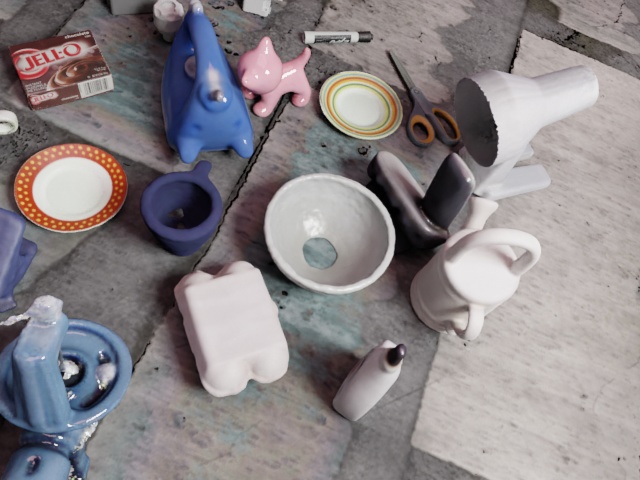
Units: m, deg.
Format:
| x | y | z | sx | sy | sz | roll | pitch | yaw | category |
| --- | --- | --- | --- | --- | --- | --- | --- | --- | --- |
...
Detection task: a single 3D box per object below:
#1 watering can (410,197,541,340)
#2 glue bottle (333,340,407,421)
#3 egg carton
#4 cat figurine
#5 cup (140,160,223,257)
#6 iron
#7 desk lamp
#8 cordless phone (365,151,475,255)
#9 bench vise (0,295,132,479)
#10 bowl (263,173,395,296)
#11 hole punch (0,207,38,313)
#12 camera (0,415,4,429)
| x | y | z | sx | sy | sz | roll | pitch | yaw | category |
| --- | --- | --- | --- | --- | --- | --- | --- | --- | --- |
| 0.186 | 0.029 | 0.691 | 0.101 | 0.194 | 0.172 | -6 | 65 | -17 | watering can |
| 0.061 | 0.141 | 0.613 | 0.037 | 0.173 | 0.078 | 32 | 60 | 4 | glue bottle |
| -0.099 | 0.098 | 0.655 | 0.107 | 0.069 | 0.150 | -16 | 68 | -21 | egg carton |
| -0.067 | -0.238 | 0.811 | 0.128 | 0.117 | 0.067 | -25 | 71 | -24 | cat figurine |
| -0.162 | -0.032 | 0.693 | 0.091 | 0.095 | 0.118 | 21 | 60 | -2 | cup |
| -0.159 | -0.236 | 0.774 | 0.119 | 0.141 | 0.258 | -9 | 65 | -18 | iron |
| 0.268 | -0.152 | 0.796 | 0.204 | 0.213 | 0.118 | -14 | 67 | -20 | desk lamp |
| 0.132 | -0.076 | 0.738 | 0.094 | 0.185 | 0.147 | -26 | 72 | -24 | cordless phone |
| -0.230 | 0.150 | 0.509 | 0.122 | 0.219 | 0.207 | -5 | 64 | -16 | bench vise |
| 0.007 | 0.003 | 0.729 | 0.167 | 0.074 | 0.167 | 6 | 62 | -11 | bowl |
| -0.375 | 0.015 | 0.617 | 0.108 | 0.091 | 0.101 | 17 | 60 | -5 | hole punch |
| -0.375 | 0.131 | 0.551 | 0.143 | 0.100 | 0.137 | 22 | 60 | -2 | camera |
